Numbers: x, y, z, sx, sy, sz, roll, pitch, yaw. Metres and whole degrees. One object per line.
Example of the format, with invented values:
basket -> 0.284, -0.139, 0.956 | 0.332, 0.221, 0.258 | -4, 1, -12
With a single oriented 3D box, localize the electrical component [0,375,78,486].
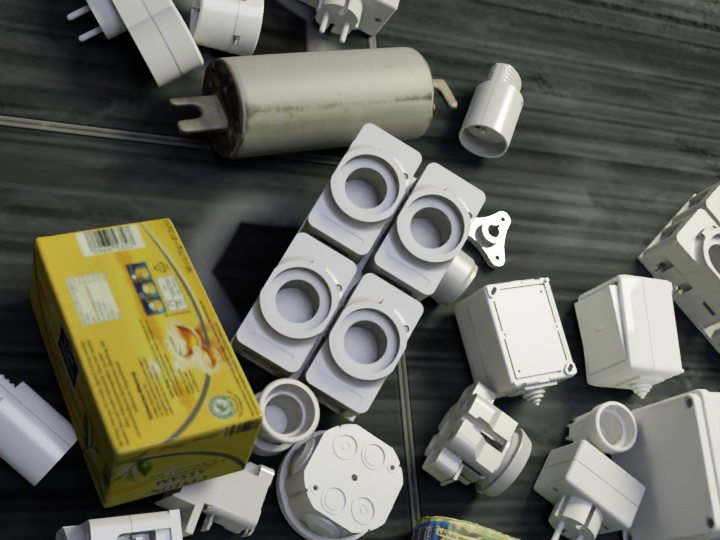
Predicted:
electrical component -> -0.220, 0.093, 0.677 | 0.081, 0.043, 0.043 | 43, 59, -5

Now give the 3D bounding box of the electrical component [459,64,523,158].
electrical component -> 0.118, -0.142, 0.930 | 0.043, 0.043, 0.081 | 29, 61, -13

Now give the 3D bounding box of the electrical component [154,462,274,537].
electrical component -> -0.095, 0.144, 0.718 | 0.064, 0.042, 0.081 | 27, 62, -16

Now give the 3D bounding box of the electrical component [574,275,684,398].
electrical component -> 0.221, 0.058, 0.892 | 0.061, 0.062, 0.096 | 7, 68, -23

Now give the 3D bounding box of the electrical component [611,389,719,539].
electrical component -> 0.254, 0.158, 0.843 | 0.056, 0.109, 0.108 | 6, 68, -27

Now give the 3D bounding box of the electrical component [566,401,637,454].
electrical component -> 0.192, 0.129, 0.860 | 0.040, 0.046, 0.040 | 9, 67, -23

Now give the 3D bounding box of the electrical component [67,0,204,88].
electrical component -> -0.181, -0.196, 0.804 | 0.074, 0.052, 0.138 | -29, 84, -5

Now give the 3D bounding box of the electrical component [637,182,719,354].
electrical component -> 0.356, 0.019, 0.973 | 0.186, 0.060, 0.105 | 49, 58, -2

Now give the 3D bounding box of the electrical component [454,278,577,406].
electrical component -> 0.120, 0.062, 0.843 | 0.062, 0.061, 0.096 | -7, 74, -28

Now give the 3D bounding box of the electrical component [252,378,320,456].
electrical component -> -0.058, 0.103, 0.744 | 0.045, 0.055, 0.045 | 9, 67, -23

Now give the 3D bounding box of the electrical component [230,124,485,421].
electrical component -> 0.000, 0.000, 0.776 | 0.105, 0.060, 0.186 | 31, 74, -3

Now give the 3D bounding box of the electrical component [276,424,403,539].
electrical component -> -0.014, 0.149, 0.750 | 0.080, 0.051, 0.080 | 9, 67, -23

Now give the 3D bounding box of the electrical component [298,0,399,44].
electrical component -> -0.015, -0.222, 0.895 | 0.083, 0.047, 0.075 | 23, 63, -17

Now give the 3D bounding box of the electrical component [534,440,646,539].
electrical component -> 0.170, 0.183, 0.828 | 0.066, 0.047, 0.076 | 38, 59, -8

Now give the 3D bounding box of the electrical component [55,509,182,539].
electrical component -> -0.141, 0.226, 0.636 | 0.062, 0.089, 0.150 | -1, 71, -26

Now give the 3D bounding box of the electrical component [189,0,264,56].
electrical component -> -0.105, -0.197, 0.838 | 0.047, 0.055, 0.055 | 7, 68, -19

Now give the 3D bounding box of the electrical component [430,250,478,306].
electrical component -> 0.059, -0.004, 0.848 | 0.055, 0.045, 0.045 | 38, 59, -8

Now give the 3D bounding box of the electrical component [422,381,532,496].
electrical component -> 0.090, 0.132, 0.804 | 0.057, 0.058, 0.078 | 37, 59, -6
